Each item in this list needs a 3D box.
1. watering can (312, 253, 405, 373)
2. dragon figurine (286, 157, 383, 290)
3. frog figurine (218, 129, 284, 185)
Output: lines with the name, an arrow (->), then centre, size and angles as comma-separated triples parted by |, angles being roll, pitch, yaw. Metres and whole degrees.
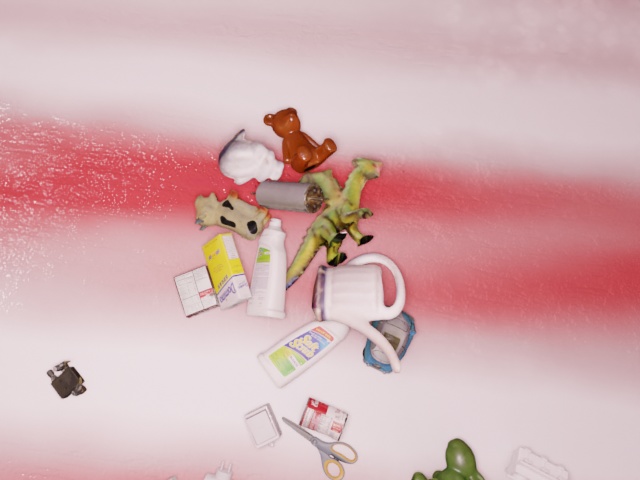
watering can -> 0.089, 0.156, 1.211 | 0.224, 0.101, 0.356 | -3, 41, 8
dragon figurine -> 0.004, -0.068, 1.343 | 0.409, 0.120, 0.247 | -35, 60, 8
frog figurine -> -0.184, -0.199, 1.364 | 0.159, 0.124, 0.135 | 39, 115, 1
